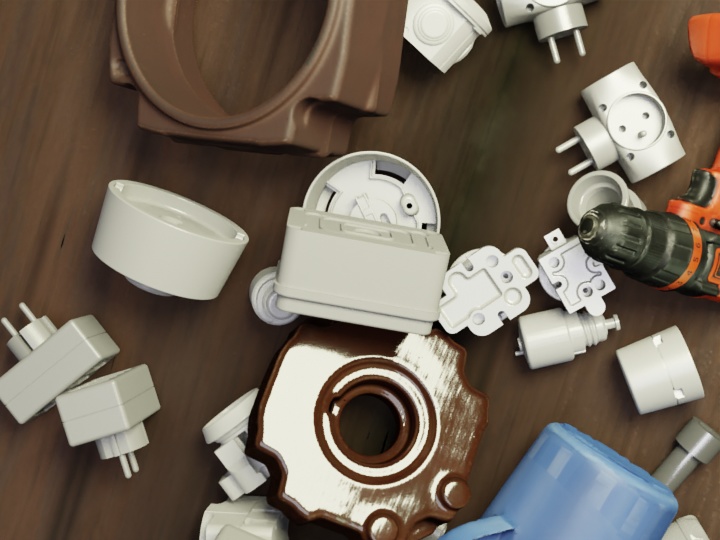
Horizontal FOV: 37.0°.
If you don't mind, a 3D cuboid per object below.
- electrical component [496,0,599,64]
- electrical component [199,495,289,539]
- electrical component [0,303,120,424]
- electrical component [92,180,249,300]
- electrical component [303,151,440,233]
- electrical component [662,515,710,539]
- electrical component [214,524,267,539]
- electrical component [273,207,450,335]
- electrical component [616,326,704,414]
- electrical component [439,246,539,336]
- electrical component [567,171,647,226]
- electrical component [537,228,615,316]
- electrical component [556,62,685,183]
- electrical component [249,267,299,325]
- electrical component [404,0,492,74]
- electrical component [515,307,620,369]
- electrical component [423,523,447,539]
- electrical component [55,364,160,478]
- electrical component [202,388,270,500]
[{"bbox_3d":[0.142,-0.190,0.780,0.077,0.044,0.079,-16,91,6],"label":"electrical component"},{"bbox_3d":[-0.086,0.202,0.799,0.056,0.089,0.050,2,93,5],"label":"electrical component"},{"bbox_3d":[-0.245,0.061,0.827,0.083,0.047,0.075,-39,89,6],"label":"electrical component"},{"bbox_3d":[-0.143,-0.016,0.787,0.108,0.108,0.060,25,101,3],"label":"electrical component"},{"bbox_3d":[0.010,-0.036,0.790,0.099,0.064,0.099,0,94,5],"label":"electrical component"},{"bbox_3d":[0.229,0.210,0.800,0.061,0.035,0.035,-31,90,8],"label":"electrical component"},{"bbox_3d":[-0.084,0.230,0.727,0.062,0.061,0.096,22,104,3],"label":"electrical component"},{"bbox_3d":[0.000,0.000,0.739,0.113,0.078,0.057,10,104,-4],"label":"electrical component"},{"bbox_3d":[0.218,0.074,0.784,0.047,0.055,0.055,-21,91,10],"label":"electrical component"},{"bbox_3d":[0.091,0.014,0.789,0.078,0.057,0.058,-34,90,6],"label":"electrical component"},{"bbox_3d":[0.179,-0.042,0.773,0.045,0.055,0.045,-10,69,29],"label":"electrical component"},{"bbox_3d":[0.155,0.001,0.784,0.048,0.055,0.066,-30,90,6],"label":"electrical component"},{"bbox_3d":[0.182,-0.098,0.782,0.079,0.044,0.077,-29,90,7],"label":"electrical component"},{"bbox_3d":[-0.060,0.021,0.797,0.040,0.078,0.040,-1,98,-9],"label":"electrical component"},{"bbox_3d":[0.052,-0.184,0.772,0.080,0.080,0.051,43,102,2],"label":"electrical component"},{"bbox_3d":[0.152,0.047,0.794,0.078,0.040,0.040,-13,92,6],"label":"electrical component"},{"bbox_3d":[0.035,0.182,0.813,0.065,0.044,0.044,31,95,-2],"label":"electrical component"},{"bbox_3d":[-0.182,0.118,0.807,0.047,0.083,0.075,-17,91,6],"label":"electrical component"},{"bbox_3d":[-0.081,0.127,0.812,0.078,0.058,0.057,-37,92,6],"label":"electrical component"}]
